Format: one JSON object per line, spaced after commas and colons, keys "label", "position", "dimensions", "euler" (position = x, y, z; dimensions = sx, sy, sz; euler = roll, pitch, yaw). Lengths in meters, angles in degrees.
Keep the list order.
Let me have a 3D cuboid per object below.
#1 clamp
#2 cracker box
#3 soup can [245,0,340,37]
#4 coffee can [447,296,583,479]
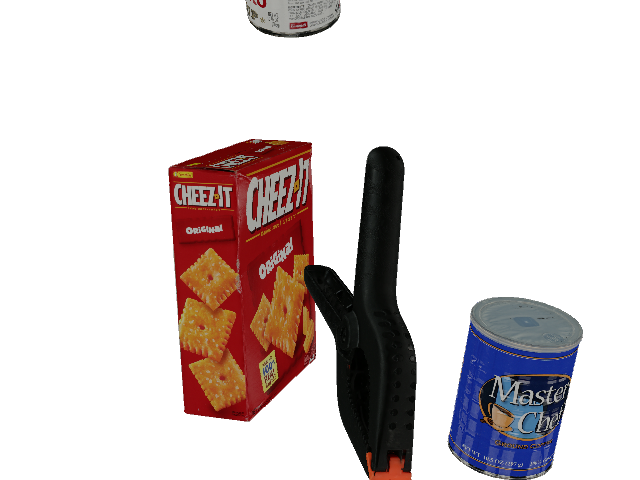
{"label": "clamp", "position": [0.034, 0.054, 0.707], "dimensions": [0.036, 0.210, 0.165], "euler": [3, -40, -18]}
{"label": "cracker box", "position": [-0.060, 0.028, 0.937], "dimensions": [0.072, 0.214, 0.164], "euler": [4, 15, 20]}
{"label": "soup can", "position": [-0.020, -0.197, 0.717], "dimensions": [0.068, 0.102, 0.068], "euler": [-2, 41, 1]}
{"label": "coffee can", "position": [0.181, 0.137, 1.003], "dimensions": [0.103, 0.140, 0.103], "euler": [6, 21, -3]}
